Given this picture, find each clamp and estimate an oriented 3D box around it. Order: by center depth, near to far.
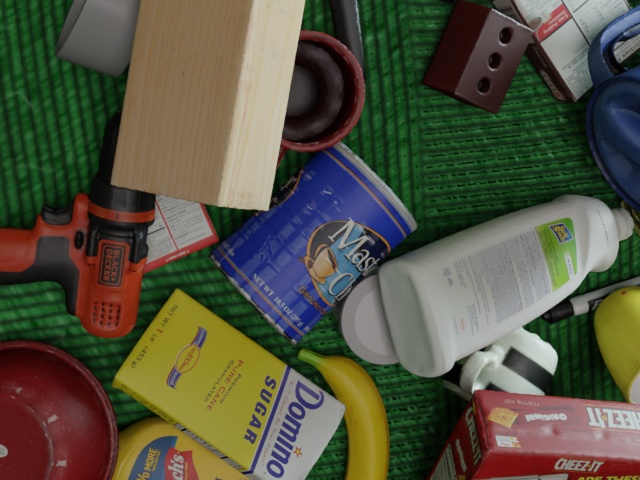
[{"bbox_3d":[0.033,-0.228,0.875,0.120,0.039,0.171,-36,108,-16],"label":"clamp"}]

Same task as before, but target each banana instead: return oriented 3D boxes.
[{"bbox_3d":[0.028,0.184,0.947,0.070,0.037,0.198,-6,100,11],"label":"banana"}]

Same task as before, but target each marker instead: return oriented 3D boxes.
[{"bbox_3d":[0.259,0.053,0.980,0.121,0.020,0.020,-16,102,-8],"label":"marker"}]

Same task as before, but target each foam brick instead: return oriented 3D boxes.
[{"bbox_3d":[0.132,-0.153,0.894,0.052,0.051,0.078,19,97,-32],"label":"foam brick"}]

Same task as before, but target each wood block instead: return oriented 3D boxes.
[{"bbox_3d":[-0.075,-0.131,0.768,0.091,0.090,0.206,11,94,21],"label":"wood block"}]

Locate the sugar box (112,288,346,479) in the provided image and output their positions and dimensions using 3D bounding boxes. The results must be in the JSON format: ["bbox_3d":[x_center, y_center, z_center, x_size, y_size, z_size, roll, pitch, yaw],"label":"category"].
[{"bbox_3d":[-0.074,0.128,0.880,0.176,0.048,0.093,34,70,-3],"label":"sugar box"}]

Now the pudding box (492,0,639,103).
[{"bbox_3d":[0.217,-0.189,0.920,0.090,0.039,0.113,-39,108,-6],"label":"pudding box"}]

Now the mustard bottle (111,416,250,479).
[{"bbox_3d":[-0.123,0.201,0.903,0.191,0.058,0.096,18,93,-14],"label":"mustard bottle"}]

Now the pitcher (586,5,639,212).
[{"bbox_3d":[0.348,-0.136,0.899,0.242,0.145,0.149,-32,129,-20],"label":"pitcher"}]

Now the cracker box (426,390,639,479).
[{"bbox_3d":[0.176,0.221,0.914,0.164,0.072,0.214,6,133,-13],"label":"cracker box"}]

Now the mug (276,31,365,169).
[{"bbox_3d":[-0.023,-0.109,0.859,0.093,0.081,0.117,20,94,-15],"label":"mug"}]

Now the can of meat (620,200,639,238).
[{"bbox_3d":[0.336,-0.021,0.965,0.084,0.057,0.102,-40,105,-5],"label":"can of meat"}]

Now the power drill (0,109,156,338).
[{"bbox_3d":[-0.222,-0.021,0.823,0.187,0.057,0.184,9,105,-4],"label":"power drill"}]

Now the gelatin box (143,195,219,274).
[{"bbox_3d":[-0.134,-0.026,0.877,0.073,0.030,0.089,-24,103,-6],"label":"gelatin box"}]

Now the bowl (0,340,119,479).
[{"bbox_3d":[-0.244,0.162,0.844,0.162,0.055,0.162,0,93,8],"label":"bowl"}]

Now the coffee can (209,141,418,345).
[{"bbox_3d":[-0.006,0.001,0.871,0.140,0.103,0.102,-44,105,-2],"label":"coffee can"}]

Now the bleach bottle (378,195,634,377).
[{"bbox_3d":[0.172,0.027,0.910,0.250,0.068,0.102,-19,99,-28],"label":"bleach bottle"}]
